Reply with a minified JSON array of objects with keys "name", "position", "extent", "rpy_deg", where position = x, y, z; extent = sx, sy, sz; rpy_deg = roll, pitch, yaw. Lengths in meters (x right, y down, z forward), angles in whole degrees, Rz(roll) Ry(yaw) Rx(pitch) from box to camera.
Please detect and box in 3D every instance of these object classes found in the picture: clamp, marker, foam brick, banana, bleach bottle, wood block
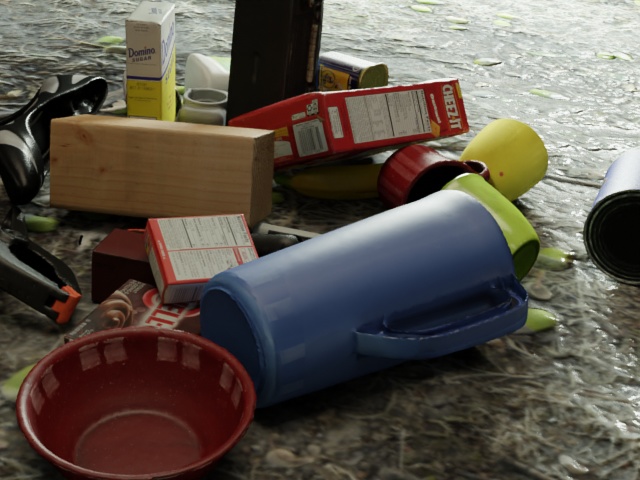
[{"name":"clamp","position":[-0.275,0.008,0.948],"extent":[0.210,0.036,0.164],"rpy_deg":[33,9,25]},{"name":"marker","position":[-0.007,0.001,1.065],"extent":[0.121,0.020,0.020],"rpy_deg":[10,27,9]},{"name":"foam brick","position":[-0.157,0.028,0.943],"extent":[0.078,0.053,0.051],"rpy_deg":[12,27,11]},{"name":"banana","position":[0.052,-0.072,1.205],"extent":[0.197,0.037,0.070],"rpy_deg":[-4,29,-19]},{"name":"clamp","position":[-0.093,0.006,0.987],"extent":[0.171,0.039,0.120],"rpy_deg":[-1,-5,-8]},{"name":"bleach bottle","position":[-0.048,-0.210,1.436],"extent":[0.250,0.068,0.103],"rpy_deg":[-5,28,-25]},{"name":"wood block","position":[-0.156,-0.071,1.069],"extent":[0.206,0.090,0.090],"rpy_deg":[6,12,10]}]

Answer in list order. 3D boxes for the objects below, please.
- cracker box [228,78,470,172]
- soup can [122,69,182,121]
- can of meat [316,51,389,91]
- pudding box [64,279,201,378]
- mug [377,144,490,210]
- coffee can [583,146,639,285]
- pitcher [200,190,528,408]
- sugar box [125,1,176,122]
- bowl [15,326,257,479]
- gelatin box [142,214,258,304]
[{"name":"cracker box","position":[0.032,-0.127,1.184],"extent":[0.213,0.072,0.164],"rpy_deg":[-13,3,-41]},{"name":"soup can","position":[-0.213,-0.185,1.346],"extent":[0.068,0.068,0.102],"rpy_deg":[-1,26,-13]},{"name":"can of meat","position":[0.035,-0.183,1.353],"extent":[0.084,0.102,0.057],"rpy_deg":[23,32,35]},{"name":"pudding box","position":[-0.140,0.079,0.860],"extent":[0.090,0.039,0.113],"rpy_deg":[14,28,14]},{"name":"mug","position":[0.121,-0.056,1.122],"extent":[0.117,0.093,0.082],"rpy_deg":[-25,29,-10]},{"name":"coffee can","position":[0.334,-0.028,1.100],"extent":[0.103,0.103,0.140],"rpy_deg":[15,28,18]},{"name":"pitcher","position":[0.036,0.051,0.854],"extent":[0.242,0.149,0.145],"rpy_deg":[-17,74,-32]},{"name":"sugar box","position":[-0.188,-0.170,1.196],"extent":[0.048,0.176,0.093],"rpy_deg":[6,26,0]},{"name":"bowl","position":[-0.126,0.128,0.738],"extent":[0.162,0.055,0.162],"rpy_deg":[4,32,-3]},{"name":"gelatin box","position":[-0.098,0.016,0.900],"extent":[0.089,0.030,0.073],"rpy_deg":[-3,50,-26]}]
